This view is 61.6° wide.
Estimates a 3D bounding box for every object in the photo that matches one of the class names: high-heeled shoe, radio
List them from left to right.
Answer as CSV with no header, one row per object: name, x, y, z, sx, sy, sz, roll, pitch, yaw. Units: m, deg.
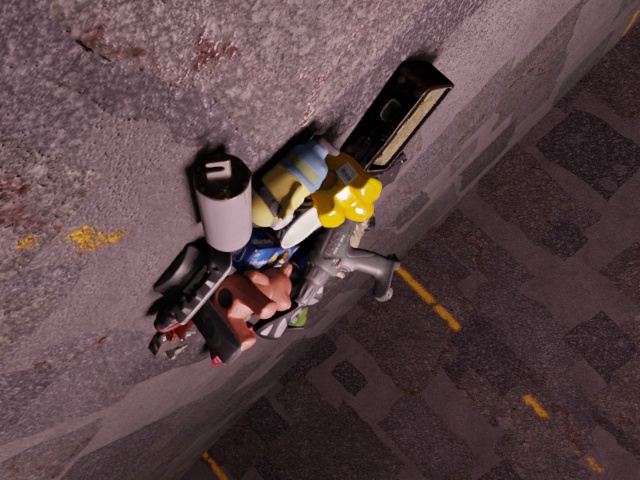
high-heeled shoe,-0.081,0.149,1.377,0.145,0.086,0.248,7,112,-24
radio,0.146,-0.232,1.045,0.131,0.073,0.229,-23,155,-56

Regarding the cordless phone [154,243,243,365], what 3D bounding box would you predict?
cordless phone,-0.176,0.105,0.904,0.146,0.184,0.088,-47,161,16

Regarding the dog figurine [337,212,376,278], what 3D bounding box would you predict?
dog figurine,0.059,-0.009,1.452,0.172,0.121,0.190,-27,145,-58

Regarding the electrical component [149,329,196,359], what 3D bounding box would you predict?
electrical component,-0.310,0.211,1.125,0.078,0.045,0.102,-26,158,-55

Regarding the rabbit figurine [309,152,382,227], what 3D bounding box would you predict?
rabbit figurine,0.037,-0.087,0.988,0.122,0.162,0.173,-47,149,7

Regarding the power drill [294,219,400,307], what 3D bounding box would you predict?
power drill,0.064,0.067,1.189,0.086,0.207,0.232,-25,-135,69

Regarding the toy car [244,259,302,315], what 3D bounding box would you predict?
toy car,-0.117,0.090,1.192,0.162,0.103,0.109,-21,153,-29

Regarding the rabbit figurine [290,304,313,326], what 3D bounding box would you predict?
rabbit figurine,-0.060,0.133,1.527,0.170,0.121,0.159,-54,167,-39

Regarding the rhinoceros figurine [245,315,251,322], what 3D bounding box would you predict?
rhinoceros figurine,-0.224,0.177,1.230,0.112,0.073,0.190,-24,160,-28

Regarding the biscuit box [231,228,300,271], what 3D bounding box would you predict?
biscuit box,-0.115,0.016,1.065,0.059,0.063,0.202,-50,165,16

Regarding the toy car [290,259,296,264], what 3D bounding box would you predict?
toy car,-0.003,-0.004,1.335,0.202,0.053,0.089,-44,-176,-4

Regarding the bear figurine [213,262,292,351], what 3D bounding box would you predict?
bear figurine,-0.105,0.115,1.014,0.120,0.132,0.195,-55,153,19

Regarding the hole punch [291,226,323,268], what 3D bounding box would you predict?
hole punch,-0.019,0.014,1.238,0.142,0.116,0.092,-42,158,-9

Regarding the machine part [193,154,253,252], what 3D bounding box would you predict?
machine part,-0.137,-0.049,0.779,0.079,0.079,0.243,-38,164,-22

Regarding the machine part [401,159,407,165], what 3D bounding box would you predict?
machine part,0.170,-0.167,1.383,0.084,0.039,0.138,-26,160,-38

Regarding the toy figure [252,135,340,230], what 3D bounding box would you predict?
toy figure,-0.050,-0.097,0.882,0.180,0.089,0.082,-52,171,-1

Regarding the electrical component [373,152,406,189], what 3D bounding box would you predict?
electrical component,0.134,-0.153,1.280,0.115,0.058,0.134,-35,163,-24

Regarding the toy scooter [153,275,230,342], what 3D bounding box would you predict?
toy scooter,-0.245,0.141,1.045,0.184,0.075,0.135,-27,159,-40
